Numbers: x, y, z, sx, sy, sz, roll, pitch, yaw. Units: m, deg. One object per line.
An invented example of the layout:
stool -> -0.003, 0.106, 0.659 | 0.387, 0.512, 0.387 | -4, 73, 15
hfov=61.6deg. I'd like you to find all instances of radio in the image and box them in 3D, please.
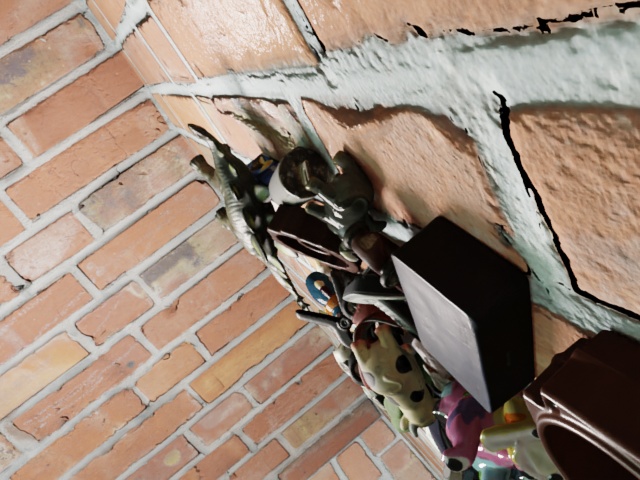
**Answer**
radio -> 0.162, 0.087, 0.597 | 0.131, 0.073, 0.229 | 45, 167, 42

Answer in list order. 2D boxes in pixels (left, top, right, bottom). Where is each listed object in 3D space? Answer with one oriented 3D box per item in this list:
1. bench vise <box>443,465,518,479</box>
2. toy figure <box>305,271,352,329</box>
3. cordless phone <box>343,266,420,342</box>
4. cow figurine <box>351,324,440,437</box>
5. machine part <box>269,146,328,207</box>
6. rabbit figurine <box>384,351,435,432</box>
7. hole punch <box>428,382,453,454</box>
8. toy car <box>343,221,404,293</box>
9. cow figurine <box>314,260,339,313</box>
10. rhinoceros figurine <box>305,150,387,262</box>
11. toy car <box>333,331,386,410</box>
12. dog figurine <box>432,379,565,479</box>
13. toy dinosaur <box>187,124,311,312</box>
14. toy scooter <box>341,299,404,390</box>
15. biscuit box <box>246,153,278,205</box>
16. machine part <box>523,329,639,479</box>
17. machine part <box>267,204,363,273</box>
bench vise -> 0.277, 0.365, 0.800 | 0.240, 0.129, 0.224 | 20, 171, -16
toy figure -> 0.025, 0.121, 1.096 | 0.064, 0.057, 0.155 | 16, -159, -45
cordless phone -> 0.128, 0.114, 0.846 | 0.184, 0.089, 0.146 | 44, 170, 4
cow figurine -> 0.133, 0.227, 0.845 | 0.194, 0.085, 0.127 | 47, -162, -47
machine part -> -0.039, -0.095, 0.861 | 0.079, 0.079, 0.243 | 53, 171, -3
rabbit figurine -> 0.178, 0.296, 1.047 | 0.121, 0.159, 0.170 | 45, 150, 46
hole punch -> 0.238, 0.319, 0.939 | 0.142, 0.092, 0.116 | 23, -167, -42
toy car -> 0.103, 0.038, 0.693 | 0.089, 0.053, 0.202 | 44, -174, 38
cow figurine -> 0.037, 0.101, 1.187 | 0.068, 0.098, 0.167 | 54, -155, -62
rhinoceros figurine -> 0.042, -0.038, 0.730 | 0.112, 0.073, 0.190 | 38, 165, 18
toy car -> 0.103, 0.266, 1.085 | 0.201, 0.073, 0.056 | 51, 158, -26
dog figurine -> 0.238, 0.236, 0.727 | 0.108, 0.191, 0.219 | 51, -155, -9
toy dinosaur -> -0.130, -0.033, 1.059 | 0.199, 0.105, 0.470 | 42, 165, 48
toy scooter -> 0.112, 0.173, 0.940 | 0.075, 0.135, 0.183 | -13, -84, -63
biscuit box -> -0.094, -0.120, 1.080 | 0.062, 0.059, 0.203 | 58, 169, -28
machine part -> 0.266, 0.183, 0.408 | 0.200, 0.087, 0.202 | 57, 171, -29
machine part -> -0.002, -0.003, 0.896 | 0.179, 0.056, 0.179 | 23, 171, 4
